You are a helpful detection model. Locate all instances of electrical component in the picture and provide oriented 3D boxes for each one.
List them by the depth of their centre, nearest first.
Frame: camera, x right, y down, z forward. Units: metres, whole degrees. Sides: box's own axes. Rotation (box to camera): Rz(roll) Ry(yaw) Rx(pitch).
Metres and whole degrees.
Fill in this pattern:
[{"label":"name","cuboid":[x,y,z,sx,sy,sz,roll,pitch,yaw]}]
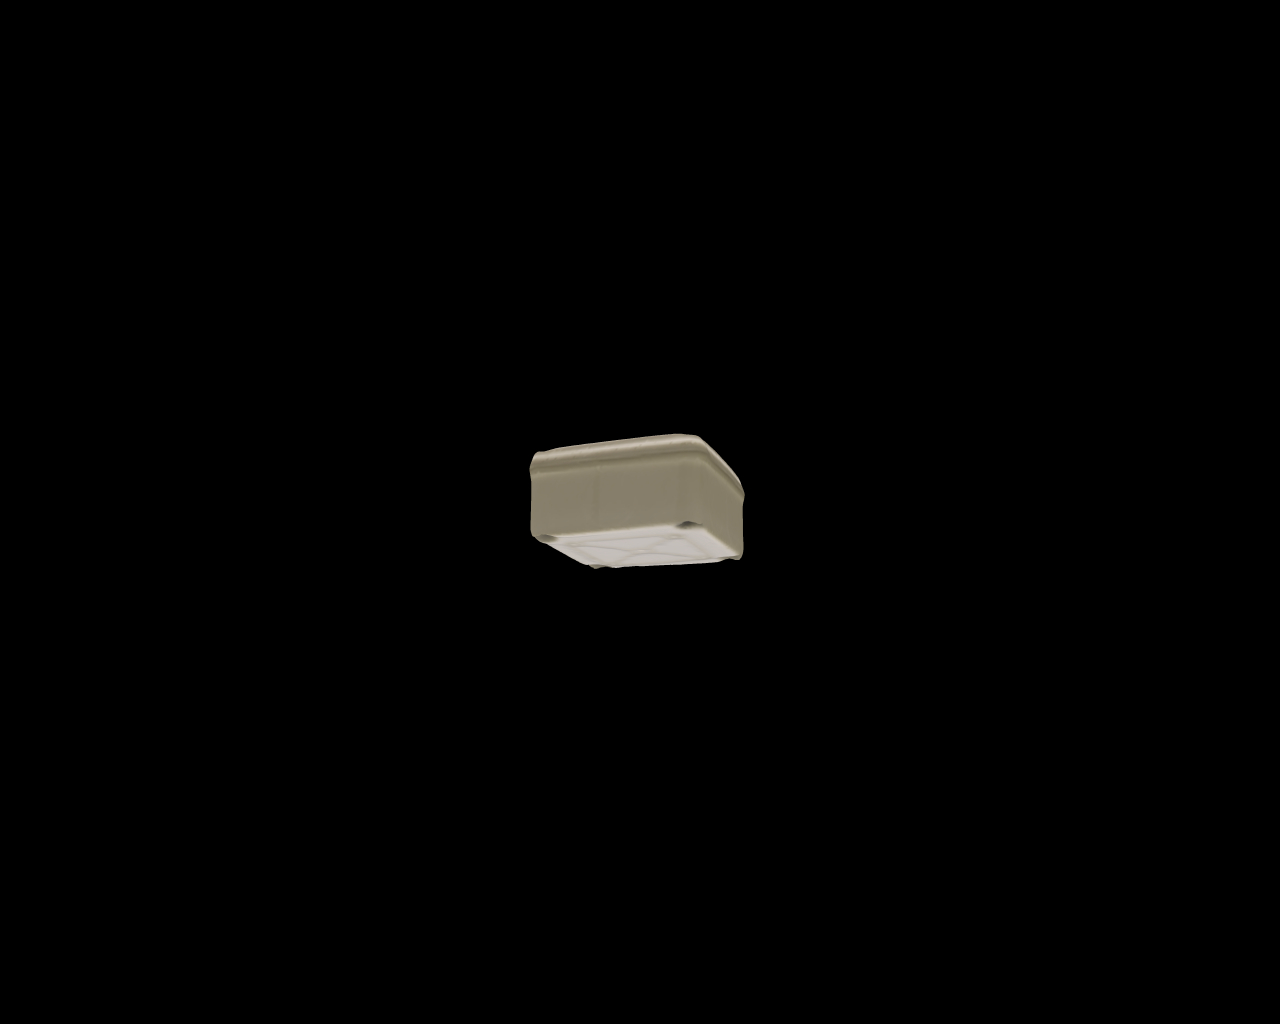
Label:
[{"label":"electrical component","cuboid":[0.001,-0.003,0.650,0.109,0.056,0.108,-5,-15,18]}]
